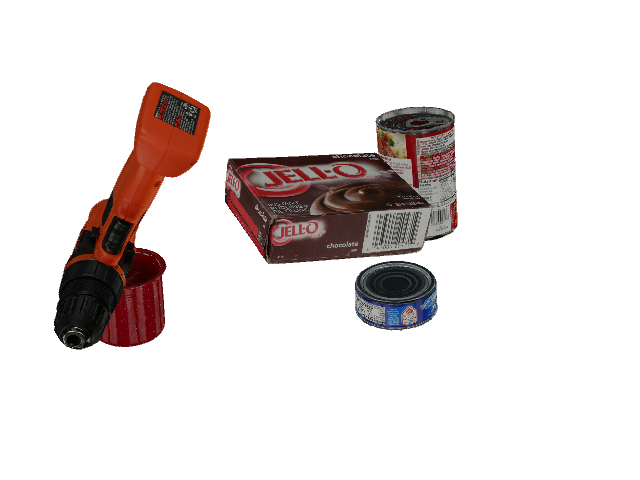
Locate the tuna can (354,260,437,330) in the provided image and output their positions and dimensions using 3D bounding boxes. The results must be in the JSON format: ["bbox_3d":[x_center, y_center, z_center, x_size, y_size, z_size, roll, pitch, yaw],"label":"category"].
[{"bbox_3d":[0.078,0.056,1.106,0.086,0.034,0.086,-3,29,1],"label":"tuna can"}]

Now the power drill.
[{"bbox_3d":[-0.158,-0.022,0.871,0.057,0.188,0.184,25,31,-17],"label":"power drill"}]

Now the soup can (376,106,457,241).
[{"bbox_3d":[0.085,-0.058,0.932,0.068,0.102,0.068,-5,23,2],"label":"soup can"}]

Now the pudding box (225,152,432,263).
[{"bbox_3d":[0.003,-0.024,0.700,0.113,0.039,0.090,-2,29,-23],"label":"pudding box"}]

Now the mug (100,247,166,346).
[{"bbox_3d":[-0.225,0.061,1.196,0.117,0.081,0.093,24,36,37],"label":"mug"}]
